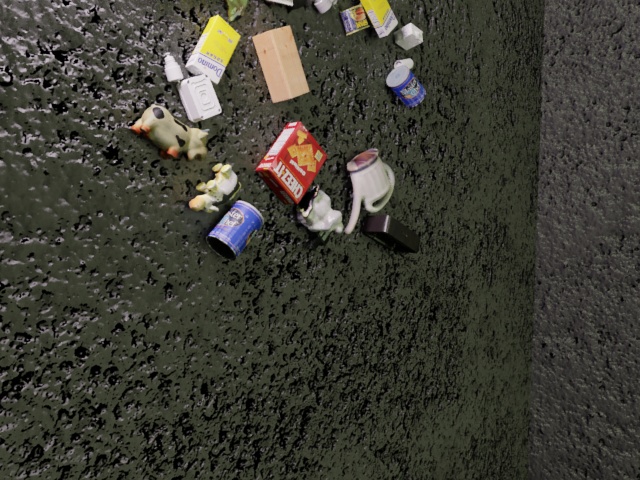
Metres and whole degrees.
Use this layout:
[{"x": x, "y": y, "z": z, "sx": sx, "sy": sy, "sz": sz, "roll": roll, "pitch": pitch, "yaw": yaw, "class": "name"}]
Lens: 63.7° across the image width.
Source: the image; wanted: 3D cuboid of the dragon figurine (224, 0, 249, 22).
[{"x": -0.278, "y": -0.724, "z": 1.437, "sx": 0.416, "sy": 0.123, "sz": 0.238, "roll": -59, "pitch": 137, "yaw": -18, "class": "dragon figurine"}]

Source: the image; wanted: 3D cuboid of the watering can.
[{"x": 0.164, "y": -0.191, "z": 1.871, "sx": 0.354, "sy": 0.104, "sz": 0.221, "roll": -44, "pitch": 118, "yaw": -37, "class": "watering can"}]

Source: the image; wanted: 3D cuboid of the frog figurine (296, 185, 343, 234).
[{"x": 0.005, "y": -0.085, "z": 1.689, "sx": 0.157, "sy": 0.121, "sz": 0.141, "roll": 37, "pitch": 47, "yaw": -33, "class": "frog figurine"}]
